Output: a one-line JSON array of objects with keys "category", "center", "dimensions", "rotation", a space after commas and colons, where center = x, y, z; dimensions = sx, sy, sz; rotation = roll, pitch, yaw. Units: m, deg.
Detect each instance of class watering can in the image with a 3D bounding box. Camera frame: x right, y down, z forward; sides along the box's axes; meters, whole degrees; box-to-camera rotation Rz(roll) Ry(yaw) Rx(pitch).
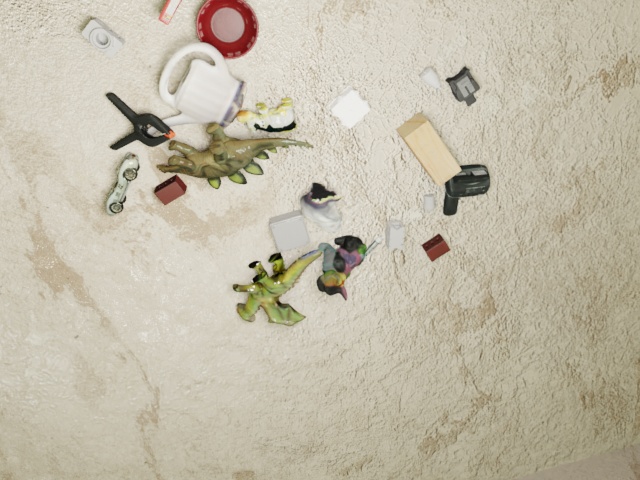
[{"category": "watering can", "center": [-0.340, -0.374, 1.418], "dimensions": [0.223, 0.106, 0.341], "rotation": [24, 126, -22]}]

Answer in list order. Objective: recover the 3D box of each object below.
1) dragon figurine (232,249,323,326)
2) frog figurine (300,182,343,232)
[{"category": "dragon figurine", "center": [-0.128, 0.178, 1.702], "dimensions": [0.407, 0.125, 0.239], "rotation": [-17, 117, 24]}, {"category": "frog figurine", "center": [0.005, -0.082, 1.623], "dimensions": [0.138, 0.125, 0.155], "rotation": [14, 131, 20]}]
